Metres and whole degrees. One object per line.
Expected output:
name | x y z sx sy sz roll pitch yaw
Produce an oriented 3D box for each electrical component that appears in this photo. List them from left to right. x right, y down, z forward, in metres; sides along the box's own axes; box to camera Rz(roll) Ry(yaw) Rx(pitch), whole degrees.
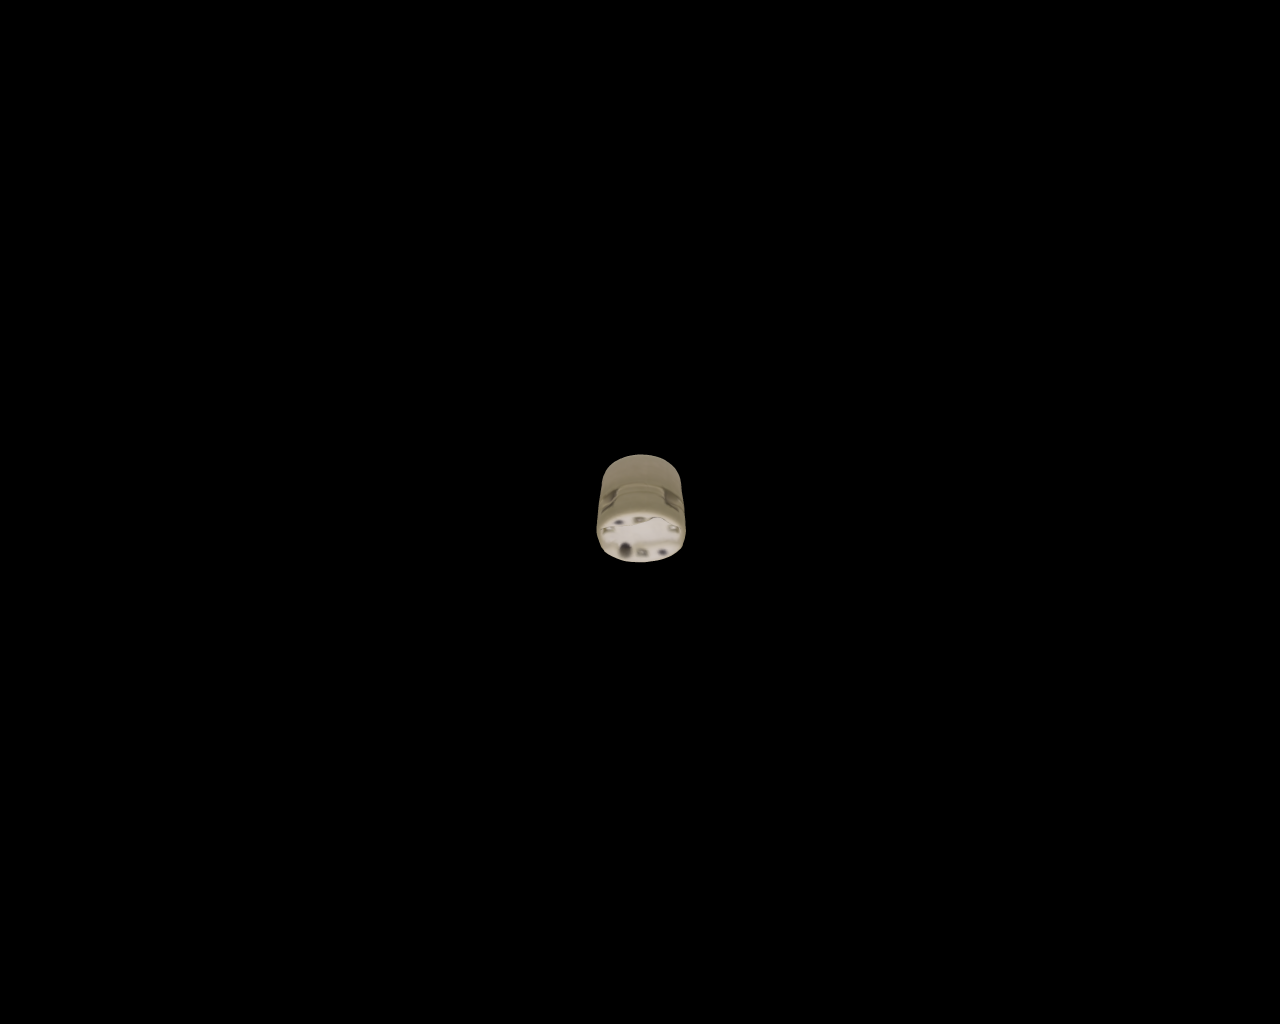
electrical component | 0.001 -0.003 0.650 0.055 0.047 0.055 0 -38 0
